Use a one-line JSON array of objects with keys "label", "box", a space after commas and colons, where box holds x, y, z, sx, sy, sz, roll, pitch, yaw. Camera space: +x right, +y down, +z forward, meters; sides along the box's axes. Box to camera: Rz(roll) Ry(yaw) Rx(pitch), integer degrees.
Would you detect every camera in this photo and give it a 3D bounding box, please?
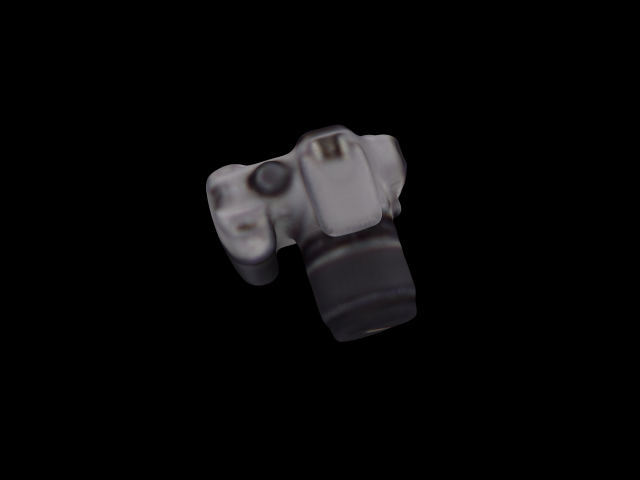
[{"label": "camera", "box": [0.004, 0.001, 0.400, 0.143, 0.101, 0.137, -17, 74, -5]}]
